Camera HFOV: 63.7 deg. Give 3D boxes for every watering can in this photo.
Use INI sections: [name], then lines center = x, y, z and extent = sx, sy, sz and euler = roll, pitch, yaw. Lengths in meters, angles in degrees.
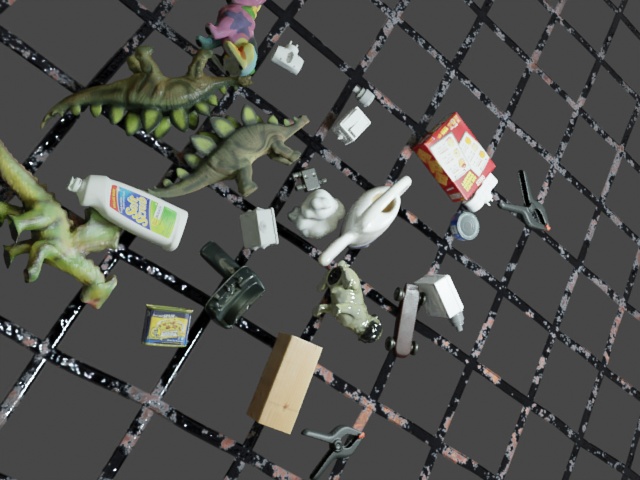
[watering can]
center = 0.100, -0.035, 1.295
extent = 0.104, 0.221, 0.352
euler = 45, 69, 6

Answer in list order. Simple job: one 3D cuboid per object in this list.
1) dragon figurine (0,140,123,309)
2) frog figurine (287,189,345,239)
[dragon figurine]
center = -0.537, -0.046, 1.088
extent = 0.244, 0.121, 0.410
euler = -13, 91, -42
[frog figurine]
center = 0.004, -0.065, 1.284
extent = 0.138, 0.159, 0.123
euler = -12, 91, -25
